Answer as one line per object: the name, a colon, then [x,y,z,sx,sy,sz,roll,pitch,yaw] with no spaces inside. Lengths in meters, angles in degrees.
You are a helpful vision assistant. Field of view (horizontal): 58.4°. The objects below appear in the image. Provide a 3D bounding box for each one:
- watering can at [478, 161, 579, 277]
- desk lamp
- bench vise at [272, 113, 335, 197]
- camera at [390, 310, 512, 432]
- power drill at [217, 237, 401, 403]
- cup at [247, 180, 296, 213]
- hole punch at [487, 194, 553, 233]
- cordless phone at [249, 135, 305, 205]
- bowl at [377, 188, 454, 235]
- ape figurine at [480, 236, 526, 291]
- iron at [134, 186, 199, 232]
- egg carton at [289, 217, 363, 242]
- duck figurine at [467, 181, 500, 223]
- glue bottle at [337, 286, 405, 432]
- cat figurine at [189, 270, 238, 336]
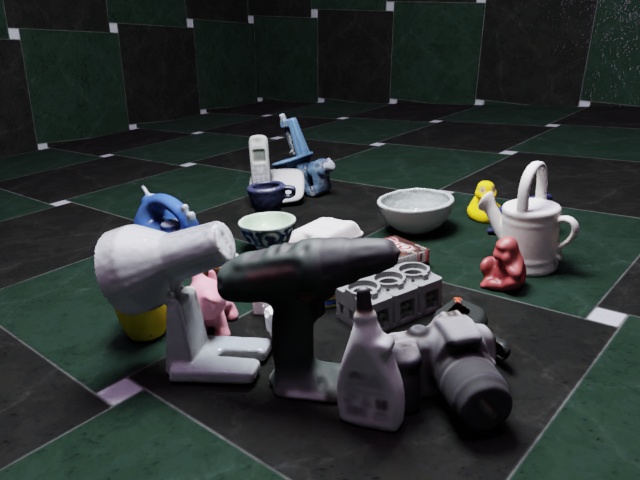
watering can: [0.364,-0.043,1.011,0.172,0.194,0.101,4,22,22]
desk lamp: [-0.183,0.077,0.781,0.203,0.214,0.118,-1,21,11]
bench vise: [-0.044,-0.239,1.582,0.206,0.220,0.122,4,22,21]
camera: [0.153,0.153,0.670,0.143,0.101,0.136,-7,21,-6]
power drill: [-0.011,0.093,0.711,0.229,0.208,0.076,1,22,16]
cup: [-0.112,-0.089,1.374,0.117,0.095,0.092,-1,21,9]
hole punch: [0.409,-0.056,1.182,0.109,0.091,0.100,-14,23,-24]
cordless phone: [-0.117,-0.185,1.503,0.147,0.185,0.094,-5,21,-1]
bowl: [0.208,-0.056,1.249,0.167,0.075,0.167,-4,21,2]
ape figurine: [0.309,0.037,0.955,0.076,0.092,0.077,-9,21,-11]
iron: [-0.301,-0.030,1.193,0.257,0.141,0.119,15,29,42]
egg carton: [0.010,0.004,1.139,0.107,0.069,0.151,11,26,36]
duck figurine: [0.373,-0.093,1.296,0.077,0.086,0.104,-5,21,0]
glue bottle: [0.055,0.132,0.644,0.078,0.173,0.037,5,23,25]
cat figurine: [-0.171,0.091,0.879,0.067,0.118,0.127,-4,21,1]
